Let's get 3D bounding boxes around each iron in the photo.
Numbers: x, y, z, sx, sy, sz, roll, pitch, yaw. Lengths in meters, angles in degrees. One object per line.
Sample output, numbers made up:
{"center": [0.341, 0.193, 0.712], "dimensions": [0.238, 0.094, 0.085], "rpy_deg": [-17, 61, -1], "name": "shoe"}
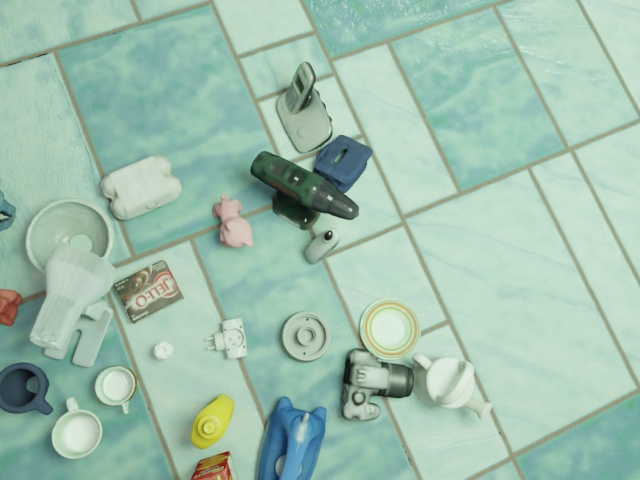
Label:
{"center": [-0.061, 0.437, 1.082], "dimensions": [0.118, 0.141, 0.258], "rpy_deg": [16, 77, -3], "name": "iron"}

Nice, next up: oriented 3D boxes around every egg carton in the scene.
{"center": [-0.370, -0.109, 1.194], "dimensions": [0.150, 0.069, 0.107], "rpy_deg": [-27, 83, -12], "name": "egg carton"}

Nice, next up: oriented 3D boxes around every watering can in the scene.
{"center": [0.259, 0.283, 1.128], "dimensions": [0.173, 0.194, 0.101], "rpy_deg": [18, 77, -3], "name": "watering can"}

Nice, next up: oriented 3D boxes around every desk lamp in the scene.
{"center": [-0.454, 0.128, 1.060], "dimensions": [0.118, 0.213, 0.203], "rpy_deg": [16, 77, -3], "name": "desk lamp"}

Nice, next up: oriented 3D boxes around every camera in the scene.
{"center": [0.117, 0.297, 1.155], "dimensions": [0.137, 0.100, 0.143], "rpy_deg": [8, 77, -5], "name": "camera"}

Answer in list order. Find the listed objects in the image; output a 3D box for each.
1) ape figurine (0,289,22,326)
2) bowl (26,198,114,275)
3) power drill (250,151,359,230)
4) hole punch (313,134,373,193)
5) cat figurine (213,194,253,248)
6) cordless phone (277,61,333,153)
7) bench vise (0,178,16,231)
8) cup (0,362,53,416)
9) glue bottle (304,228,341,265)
{"center": [-0.620, 0.124, 1.102], "dimensions": [0.078, 0.092, 0.076], "rpy_deg": [-36, 84, -13], "name": "ape figurine"}
{"center": [-0.492, 0.005, 1.152], "dimensions": [0.167, 0.074, 0.167], "rpy_deg": [2, 78, -7], "name": "bowl"}
{"center": [-0.034, -0.089, 1.161], "dimensions": [0.229, 0.208, 0.076], "rpy_deg": [30, 76, 0], "name": "power drill"}
{"center": [0.048, -0.171, 1.249], "dimensions": [0.101, 0.091, 0.109], "rpy_deg": [36, 76, 2], "name": "hole punch"}
{"center": [-0.180, -0.034, 1.178], "dimensions": [0.067, 0.117, 0.128], "rpy_deg": [-18, 81, -10], "name": "cat figurine"}
{"center": [-0.026, -0.281, 1.215], "dimensions": [0.094, 0.185, 0.147], "rpy_deg": [-27, 82, -12], "name": "cordless phone"}
{"center": [-0.669, -0.030, 1.062], "dimensions": [0.121, 0.219, 0.207], "rpy_deg": [0, 78, -7], "name": "bench vise"}
{"center": [-0.538, 0.285, 1.077], "dimensions": [0.118, 0.095, 0.092], "rpy_deg": [39, 76, 2], "name": "cup"}
{"center": [0.011, 0.004, 1.166], "dimensions": [0.078, 0.173, 0.037], "rpy_deg": [-38, 85, -13], "name": "glue bottle"}
